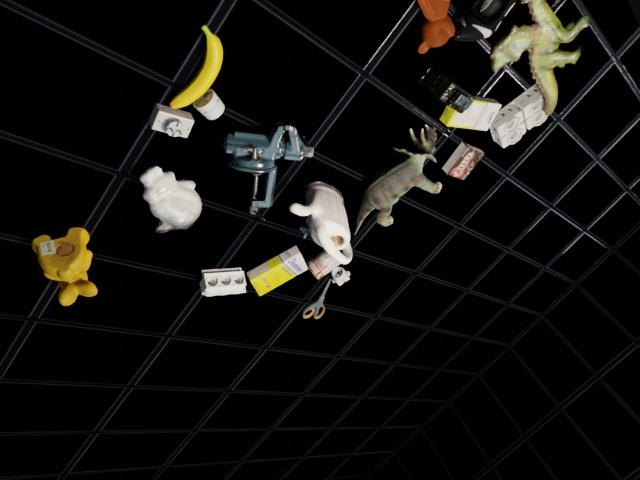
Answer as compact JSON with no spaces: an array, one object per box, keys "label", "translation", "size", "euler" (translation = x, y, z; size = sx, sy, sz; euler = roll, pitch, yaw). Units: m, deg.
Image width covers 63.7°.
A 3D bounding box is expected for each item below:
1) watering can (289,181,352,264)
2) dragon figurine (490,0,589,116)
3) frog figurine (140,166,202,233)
[{"label":"watering can","translation":[0.004,-0.071,1.406],"size":[0.103,0.230,0.341],"euler":[-23,141,16]},{"label":"dragon figurine","translation":[0.596,-0.525,1.447],"size":[0.243,0.125,0.400],"euler":[-2,129,-1]},{"label":"frog figurine","translation":[-0.351,-0.107,1.226],"size":[0.140,0.123,0.156],"euler":[-44,141,-41]}]
